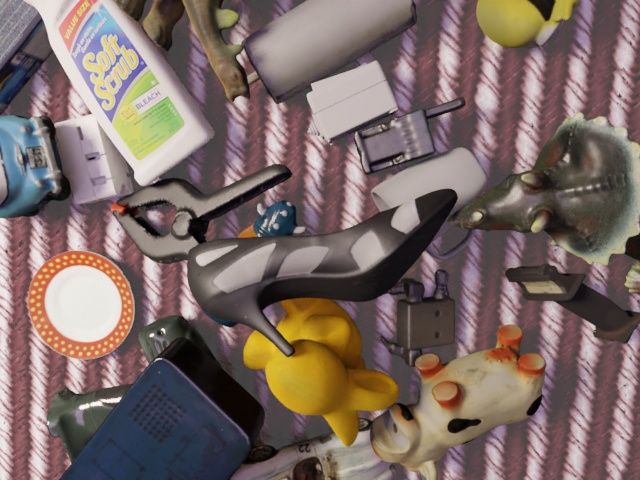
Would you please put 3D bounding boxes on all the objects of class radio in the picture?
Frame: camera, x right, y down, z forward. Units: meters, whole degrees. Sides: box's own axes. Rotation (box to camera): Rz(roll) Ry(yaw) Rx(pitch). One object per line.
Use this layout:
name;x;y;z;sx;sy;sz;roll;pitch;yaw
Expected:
radio;-0.168;0.227;0.543;0.131;0.073;0.229;38;98;1

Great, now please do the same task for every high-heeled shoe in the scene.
high-heeled shoe;-0.001;-0.002;0.508;0.249;0.086;0.145;-39;67;-13

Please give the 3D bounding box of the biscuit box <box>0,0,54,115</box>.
biscuit box;-0.354;-0.205;0.590;0.063;0.059;0.202;44;97;-2

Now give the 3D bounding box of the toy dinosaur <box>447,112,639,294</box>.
toy dinosaur;0.333;0.000;0.499;0.405;0.192;0.131;22;99;3

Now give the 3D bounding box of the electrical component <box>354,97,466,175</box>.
electrical component;0.096;-0.107;0.564;0.119;0.075;0.047;-17;94;3

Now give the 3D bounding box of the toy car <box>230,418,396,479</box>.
toy car;-0.004;0.256;0.596;0.202;0.056;0.073;-10;96;-17

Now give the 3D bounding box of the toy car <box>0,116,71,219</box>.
toy car;-0.339;-0.071;0.557;0.162;0.103;0.109;-2;102;42

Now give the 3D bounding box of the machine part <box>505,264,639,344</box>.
machine part;0.272;0.063;0.574;0.139;0.084;0.039;29;72;-8

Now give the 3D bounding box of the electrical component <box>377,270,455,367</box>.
electrical component;0.108;0.087;0.600;0.078;0.045;0.102;-10;99;-23

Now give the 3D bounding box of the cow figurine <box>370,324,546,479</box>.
cow figurine;0.145;0.184;0.581;0.195;0.086;0.127;-20;119;-6

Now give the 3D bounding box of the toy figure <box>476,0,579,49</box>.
toy figure;0.226;-0.278;0.533;0.089;0.082;0.180;26;102;12

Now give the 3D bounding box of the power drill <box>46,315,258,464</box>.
power drill;-0.189;0.215;0.616;0.207;0.086;0.231;-18;97;10

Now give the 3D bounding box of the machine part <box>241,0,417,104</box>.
machine part;0.009;-0.214;0.556;0.243;0.079;0.079;-29;94;8

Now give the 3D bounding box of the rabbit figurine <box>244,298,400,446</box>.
rabbit figurine;-0.008;0.133;0.548;0.122;0.173;0.162;-44;87;3

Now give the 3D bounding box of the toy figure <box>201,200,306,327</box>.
toy figure;-0.075;0.022;0.596;0.064;0.058;0.154;30;94;-36

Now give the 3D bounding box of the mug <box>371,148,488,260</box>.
mug;0.127;-0.040;0.566;0.107;0.081;0.109;-38;93;0

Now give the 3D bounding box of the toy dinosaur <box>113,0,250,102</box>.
toy dinosaur;-0.132;-0.362;0.531;0.199;0.105;0.471;-19;85;7
